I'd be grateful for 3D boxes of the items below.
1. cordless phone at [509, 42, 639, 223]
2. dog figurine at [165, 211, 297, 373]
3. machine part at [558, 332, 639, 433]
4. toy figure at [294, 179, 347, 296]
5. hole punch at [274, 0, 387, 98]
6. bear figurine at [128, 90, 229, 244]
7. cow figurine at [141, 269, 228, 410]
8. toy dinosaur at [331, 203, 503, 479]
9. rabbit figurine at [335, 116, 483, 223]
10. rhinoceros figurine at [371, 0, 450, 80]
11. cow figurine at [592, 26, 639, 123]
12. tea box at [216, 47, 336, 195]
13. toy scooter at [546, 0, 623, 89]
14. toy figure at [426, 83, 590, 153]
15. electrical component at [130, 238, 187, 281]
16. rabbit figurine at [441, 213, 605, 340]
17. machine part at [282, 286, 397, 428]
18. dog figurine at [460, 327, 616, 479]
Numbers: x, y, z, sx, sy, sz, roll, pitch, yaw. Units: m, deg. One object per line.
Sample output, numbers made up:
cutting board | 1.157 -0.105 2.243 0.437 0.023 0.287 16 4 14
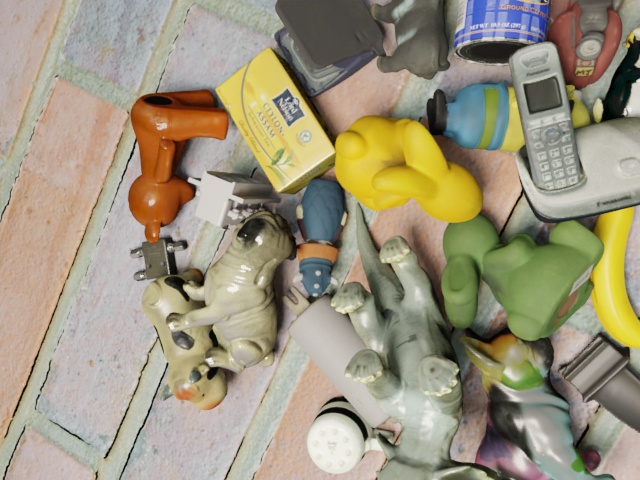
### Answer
cordless phone | 0.272 -0.119 0.552 0.147 0.089 0.184 -14 102 11
dog figurine | -0.076 0.070 0.687 0.190 0.121 0.172 -38 121 24
machine part | 0.358 0.179 0.627 0.139 0.039 0.084 45 98 12
toy figure | 0.000 -0.002 0.707 0.064 0.057 0.154 3 80 18
hole punch | 0.008 -0.263 0.702 0.116 0.092 0.142 -28 80 -16
bear figurine | -0.205 -0.102 0.757 0.132 0.120 0.195 -8 122 -23
cow figurine | -0.183 0.139 0.740 0.085 0.127 0.195 -30 81 18
toy dinosaur | 0.105 0.134 0.617 0.131 0.405 0.192 -16 128 16
rabbit figurine | 0.111 -0.083 0.627 0.173 0.162 0.122 33 90 19
rhinoceros figurine | 0.115 -0.285 0.635 0.073 0.112 0.190 1 86 -19
cow figurine | 0.364 -0.180 0.601 0.098 0.068 0.167 7 93 22
tea box | -0.051 -0.156 0.722 0.098 0.068 0.169 -35 81 15
toy scooter | 0.293 -0.264 0.582 0.075 0.135 0.183 3 94 14
toy figure | 0.219 -0.139 0.631 0.180 0.082 0.089 -1 113 3
electrical component | -0.241 0.030 0.807 0.094 0.021 0.063 -10 89 16
rabbit figurine | 0.209 0.038 0.630 0.159 0.121 0.170 -42 52 -13
machine part | 0.039 0.154 0.699 0.079 0.079 0.243 -46 78 13
dog figurine | 0.221 0.210 0.636 0.191 0.108 0.219 -40 76 17
